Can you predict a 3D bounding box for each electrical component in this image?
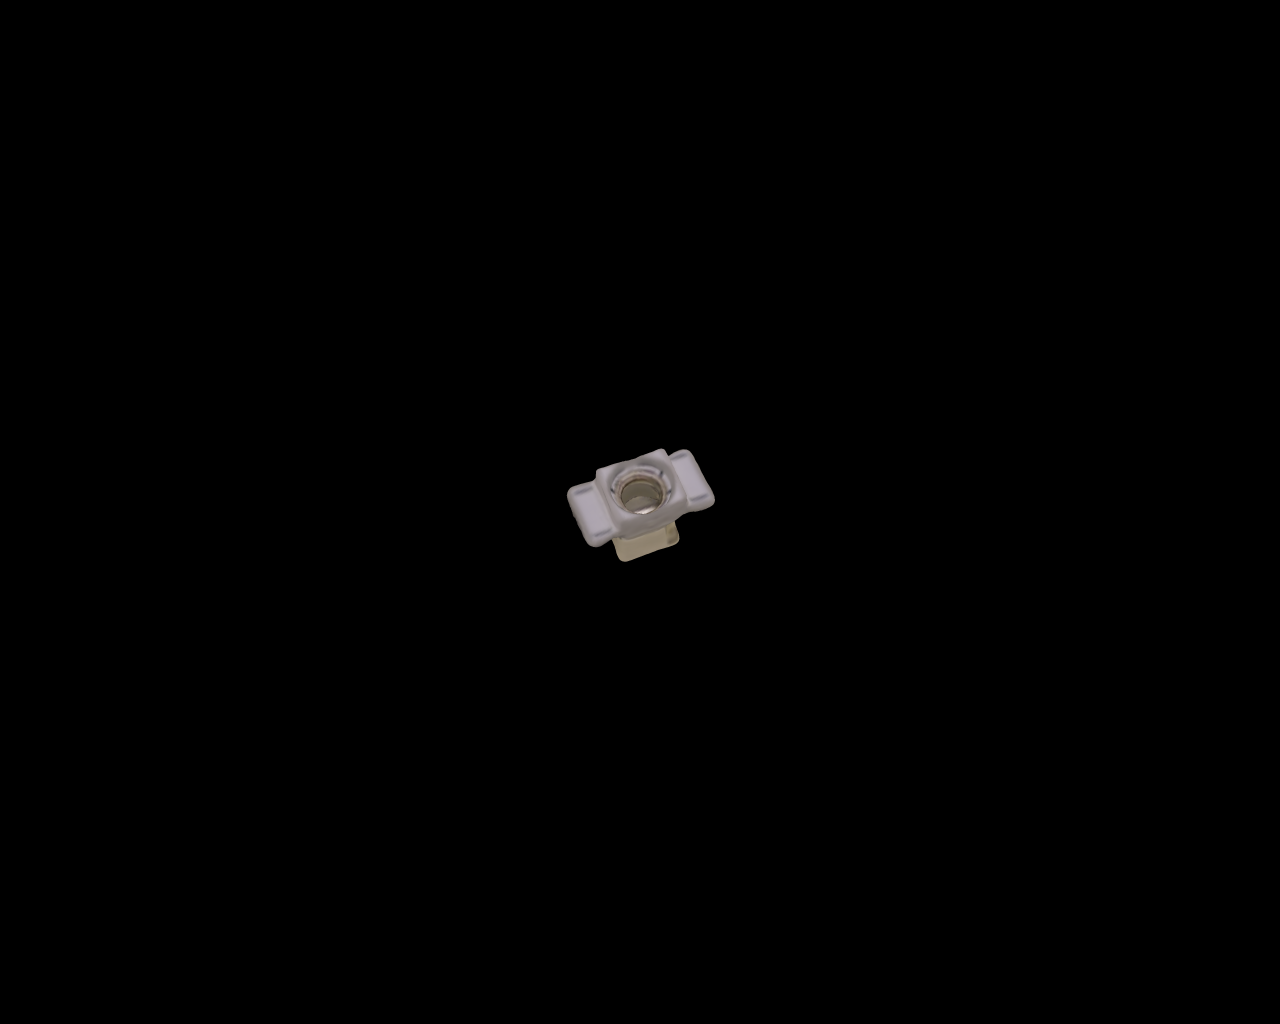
[{"bbox_3d":[0.001,-0.003,0.650,0.081,0.042,0.063,-18,-28,-10],"label":"electrical component"}]
